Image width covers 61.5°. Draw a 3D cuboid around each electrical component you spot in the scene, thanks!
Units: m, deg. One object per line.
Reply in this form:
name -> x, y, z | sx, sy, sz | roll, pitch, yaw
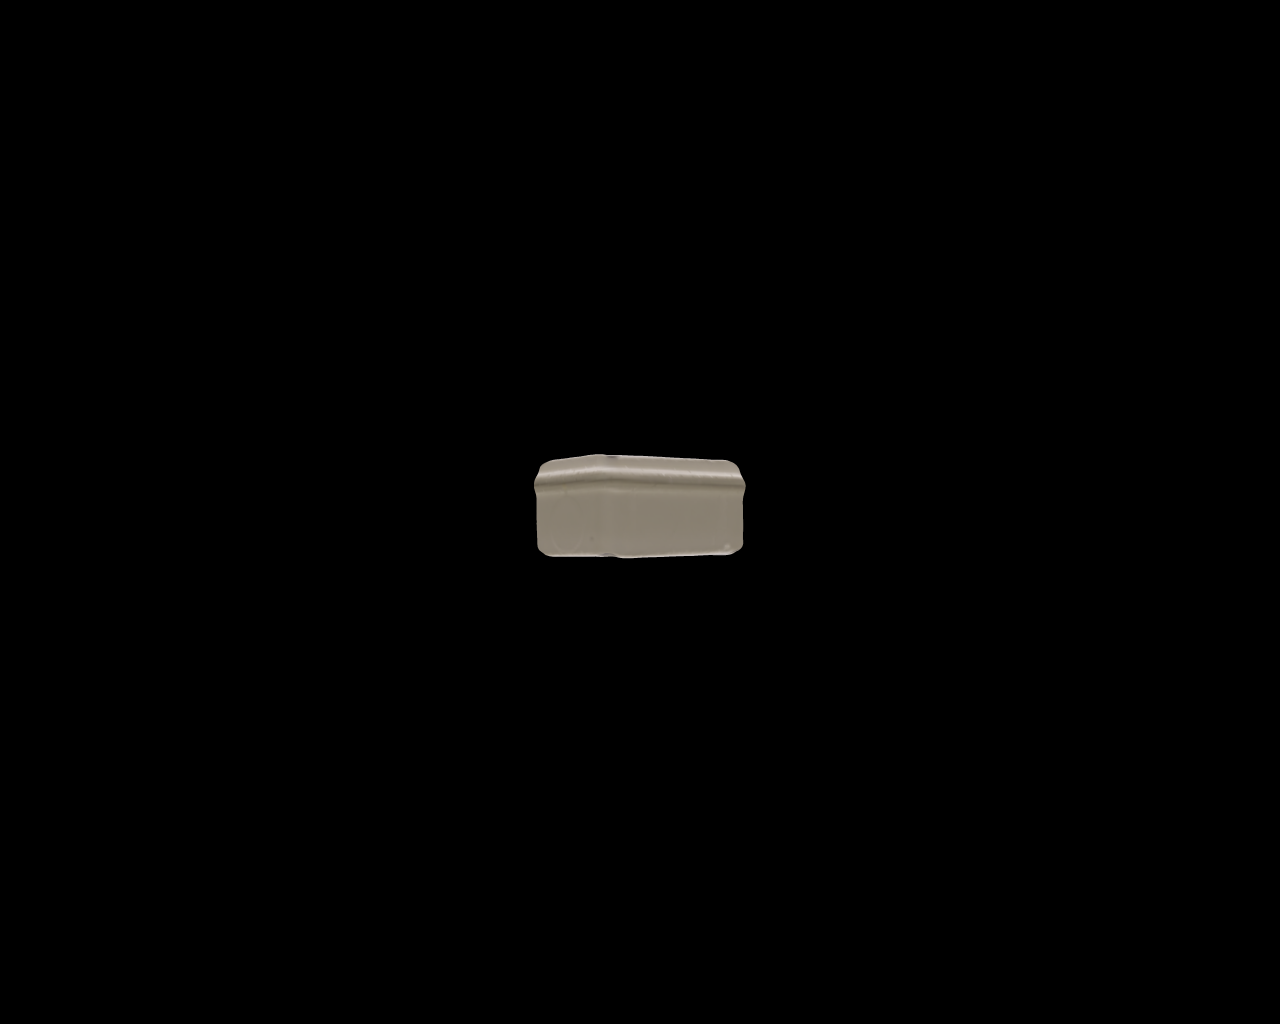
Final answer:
electrical component -> 0.001, -0.003, 0.650 | 0.113, 0.057, 0.078 | 2, -3, -40
